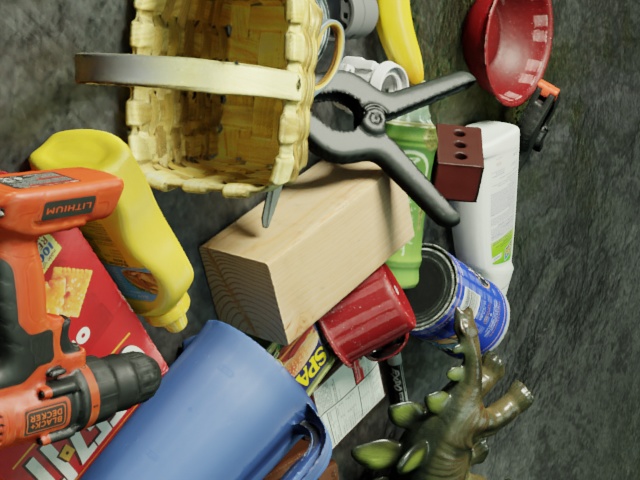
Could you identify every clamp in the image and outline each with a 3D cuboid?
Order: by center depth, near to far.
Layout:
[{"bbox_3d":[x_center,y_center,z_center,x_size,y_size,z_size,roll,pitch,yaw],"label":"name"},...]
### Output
[{"bbox_3d":[0.052,-0.100,1.014,0.209,0.036,0.164,7,70,-15],"label":"clamp"},{"bbox_3d":[0.267,-0.138,1.336,0.120,0.039,0.172,-53,168,-42],"label":"clamp"}]

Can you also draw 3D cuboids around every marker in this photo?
[{"bbox_3d":[0.090,0.159,1.256,0.020,0.020,0.121,-37,128,-40],"label":"marker"}]

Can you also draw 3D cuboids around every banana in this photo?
[{"bbox_3d":[0.087,-0.260,1.094,0.037,0.069,0.198,-16,115,-87],"label":"banana"}]

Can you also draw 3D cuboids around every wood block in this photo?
[{"bbox_3d":[-0.007,0.001,1.029,0.205,0.090,0.091,-38,128,-38],"label":"wood block"}]

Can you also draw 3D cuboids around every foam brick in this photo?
[{"bbox_3d":[0.151,-0.085,1.178,0.078,0.053,0.051,-85,180,-50],"label":"foam brick"}]

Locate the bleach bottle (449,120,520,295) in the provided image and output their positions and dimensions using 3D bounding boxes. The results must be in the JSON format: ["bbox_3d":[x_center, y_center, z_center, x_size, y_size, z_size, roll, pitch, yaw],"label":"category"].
[{"bbox_3d":[0.199,-0.014,1.310,0.102,0.068,0.251,-27,123,-42],"label":"bleach bottle"}]

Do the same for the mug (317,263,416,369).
[{"bbox_3d":[0.051,0.080,1.095,0.081,0.093,0.117,-29,122,9],"label":"mug"}]

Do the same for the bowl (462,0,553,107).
[{"bbox_3d":[0.216,-0.241,1.268,0.161,0.055,0.162,-19,115,-48],"label":"bowl"}]

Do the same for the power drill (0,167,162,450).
[{"bbox_3d":[-0.178,0.047,0.732,0.184,0.057,0.188,-12,110,-51],"label":"power drill"}]

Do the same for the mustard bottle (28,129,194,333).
[{"bbox_3d":[-0.150,0.004,0.843,0.058,0.096,0.191,-51,135,-31],"label":"mustard bottle"}]

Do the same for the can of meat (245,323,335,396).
[{"bbox_3d":[-0.041,0.114,1.048,0.102,0.058,0.084,-51,133,-30],"label":"can of meat"}]

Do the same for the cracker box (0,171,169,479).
[{"bbox_3d":[-0.223,0.083,0.795,0.164,0.072,0.213,-51,136,-28],"label":"cracker box"}]

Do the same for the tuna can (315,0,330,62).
[{"bbox_3d":[-0.029,-0.199,0.989,0.085,0.034,0.086,-18,114,-48],"label":"tuna can"}]

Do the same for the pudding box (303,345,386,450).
[{"bbox_3d":[0.020,0.162,1.154,0.113,0.039,0.090,-38,129,-37],"label":"pudding box"}]

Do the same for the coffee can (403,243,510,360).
[{"bbox_3d":[0.144,0.073,1.231,0.140,0.103,0.103,30,77,-51],"label":"coffee can"}]

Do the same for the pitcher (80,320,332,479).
[{"bbox_3d":[-0.115,0.199,0.894,0.145,0.149,0.242,46,68,-10],"label":"pitcher"}]

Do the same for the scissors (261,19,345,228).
[{"bbox_3d":[-0.036,-0.120,0.951,0.096,0.016,0.201,37,71,-38],"label":"scissors"}]
